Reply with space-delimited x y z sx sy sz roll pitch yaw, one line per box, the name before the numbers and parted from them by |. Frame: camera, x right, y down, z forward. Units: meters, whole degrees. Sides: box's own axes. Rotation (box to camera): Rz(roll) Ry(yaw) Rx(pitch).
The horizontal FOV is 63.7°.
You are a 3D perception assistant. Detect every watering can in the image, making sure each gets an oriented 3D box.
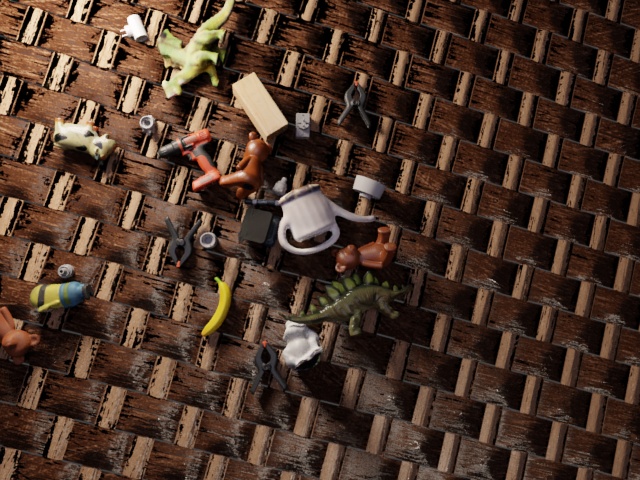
watering can | 0.005 -0.087 1.737 0.350 0.103 0.225 -24 87 -21

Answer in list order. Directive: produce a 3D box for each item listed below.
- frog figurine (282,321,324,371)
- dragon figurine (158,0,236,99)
frog figurine | -0.070 0.345 1.697 0.137 0.120 0.162 -42 55 0
dragon figurine | -0.434 -0.661 1.741 0.243 0.121 0.413 11 83 3
